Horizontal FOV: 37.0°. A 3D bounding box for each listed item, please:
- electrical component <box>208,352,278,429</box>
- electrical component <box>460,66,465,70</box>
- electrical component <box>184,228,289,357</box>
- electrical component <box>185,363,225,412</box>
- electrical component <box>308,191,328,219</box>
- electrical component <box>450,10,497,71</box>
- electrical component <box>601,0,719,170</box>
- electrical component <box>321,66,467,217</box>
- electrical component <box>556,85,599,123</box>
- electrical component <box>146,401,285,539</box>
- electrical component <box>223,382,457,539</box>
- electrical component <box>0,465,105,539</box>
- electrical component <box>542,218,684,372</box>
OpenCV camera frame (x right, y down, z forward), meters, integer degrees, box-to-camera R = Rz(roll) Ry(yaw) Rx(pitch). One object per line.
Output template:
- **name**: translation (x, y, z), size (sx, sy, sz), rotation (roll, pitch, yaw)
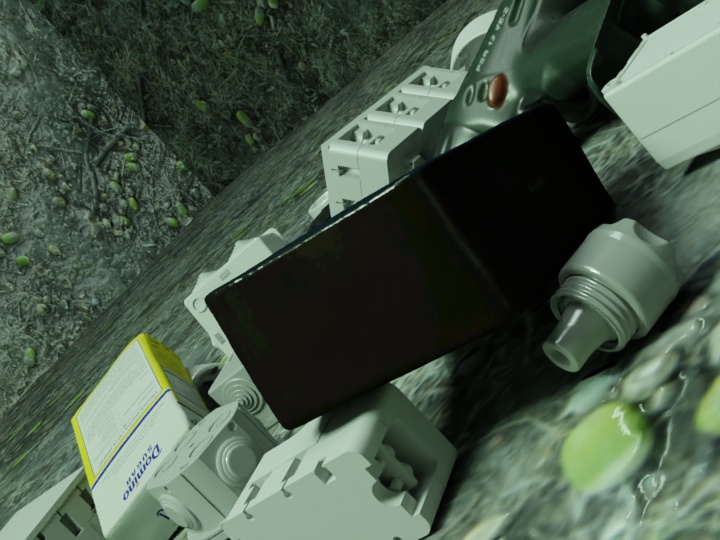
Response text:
- **electrical component**: translation (-0.054, 0.062, 0.769), size (0.100, 0.048, 0.099), rotation (-38, 12, 25)
- **electrical component**: translation (0.090, -0.148, 1.039), size (0.108, 0.056, 0.109), rotation (-50, 13, -33)
- **electrical component**: translation (-0.078, 0.028, 0.855), size (0.100, 0.099, 0.048), rotation (-40, -2, 13)
- **electrical component**: translation (-0.121, 0.100, 0.846), size (0.055, 0.055, 0.047), rotation (-49, 16, -30)
- **electrical component**: translation (-0.020, -0.060, 1.113), size (0.055, 0.047, 0.055), rotation (-41, 11, 10)
- **electrical component**: translation (0.125, -0.169, 0.905), size (0.099, 0.099, 0.064), rotation (-36, 19, 32)
- **electrical component**: translation (0.179, -0.097, 0.521), size (0.096, 0.061, 0.061), rotation (-28, 17, 51)
- **electrical component**: translation (0.043, -0.080, 0.799), size (0.062, 0.089, 0.150), rotation (13, 37, 30)
- **electrical component**: translation (0.162, -0.140, 0.787), size (0.045, 0.045, 0.055), rotation (-29, 17, 51)
- **electrical component**: translation (-0.082, 0.120, 0.635), size (0.080, 0.051, 0.080), rotation (-41, 11, 10)
- **electrical component**: translation (-0.007, 0.094, 0.474), size (0.089, 0.050, 0.055), rotation (-36, 13, 34)
- **electrical component**: translation (-0.246, 0.236, 0.750), size (0.105, 0.060, 0.186), rotation (-35, 14, 36)
- **electrical component**: translation (0.098, 0.013, 0.434), size (0.062, 0.043, 0.043), rotation (-48, 12, -20)
